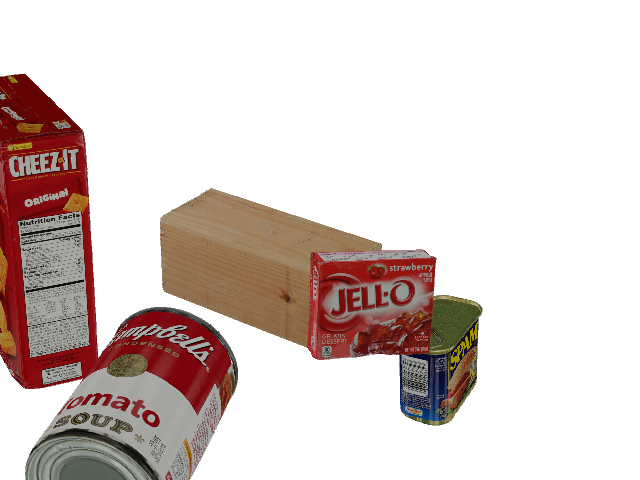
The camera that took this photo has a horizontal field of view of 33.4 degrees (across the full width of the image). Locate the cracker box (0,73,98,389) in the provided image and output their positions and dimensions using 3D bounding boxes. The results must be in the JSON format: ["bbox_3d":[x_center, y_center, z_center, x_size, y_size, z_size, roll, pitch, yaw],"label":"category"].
[{"bbox_3d":[-0.244,-0.010,0.874,0.072,0.214,0.164,-12,28,-27],"label":"cracker box"}]

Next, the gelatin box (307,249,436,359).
[{"bbox_3d":[0.036,0.046,0.768,0.089,0.073,0.030,-1,14,-15],"label":"gelatin box"}]

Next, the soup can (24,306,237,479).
[{"bbox_3d":[-0.086,0.086,0.502,0.068,0.068,0.102,0,28,16],"label":"soup can"}]

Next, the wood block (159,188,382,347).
[{"bbox_3d":[-0.052,0.028,1.066,0.206,0.091,0.090,19,33,27],"label":"wood block"}]

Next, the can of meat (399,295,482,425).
[{"bbox_3d":[0.112,0.113,1.006,0.058,0.084,0.101,11,28,26],"label":"can of meat"}]
